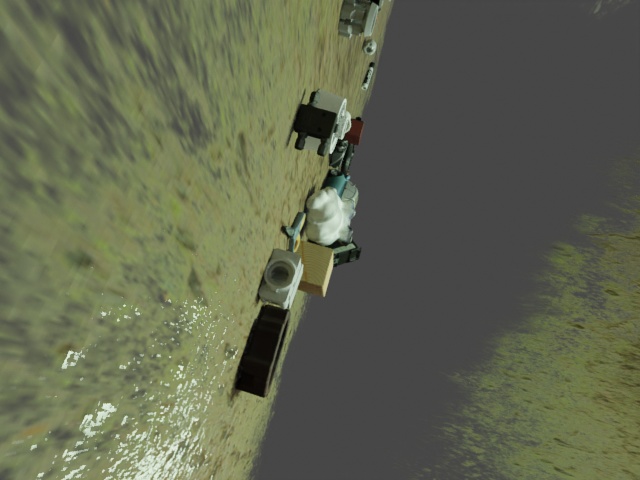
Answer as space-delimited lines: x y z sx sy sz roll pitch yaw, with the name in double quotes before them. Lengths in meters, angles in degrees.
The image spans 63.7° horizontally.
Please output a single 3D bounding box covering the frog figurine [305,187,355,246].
"frog figurine" 0.004 -0.061 1.211 0.158 0.124 0.137 21 93 -49
